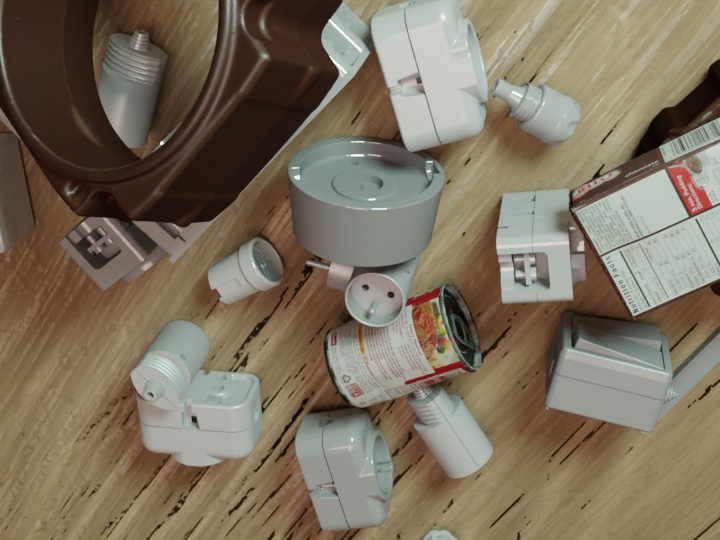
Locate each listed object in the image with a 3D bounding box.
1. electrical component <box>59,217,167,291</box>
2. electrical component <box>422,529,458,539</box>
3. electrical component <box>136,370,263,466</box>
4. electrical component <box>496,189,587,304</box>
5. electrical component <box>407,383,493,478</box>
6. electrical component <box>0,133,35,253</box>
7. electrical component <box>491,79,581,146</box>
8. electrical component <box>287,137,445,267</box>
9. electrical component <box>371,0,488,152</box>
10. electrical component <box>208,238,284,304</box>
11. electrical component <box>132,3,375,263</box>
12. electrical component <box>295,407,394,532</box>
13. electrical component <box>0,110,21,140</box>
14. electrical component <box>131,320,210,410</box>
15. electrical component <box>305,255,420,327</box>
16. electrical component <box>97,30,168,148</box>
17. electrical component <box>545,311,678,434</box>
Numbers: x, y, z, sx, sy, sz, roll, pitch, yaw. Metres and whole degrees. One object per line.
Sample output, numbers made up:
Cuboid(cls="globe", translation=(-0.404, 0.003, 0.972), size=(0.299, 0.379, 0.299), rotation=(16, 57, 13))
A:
Cuboid(cls="electrical component", translation=(-0.172, -0.029, 0.800), size=(0.050, 0.089, 0.055), rotation=(-34, 105, 23))
Cuboid(cls="electrical component", translation=(0.061, 0.252, 0.921), size=(0.035, 0.035, 0.061), rotation=(24, 120, -1))
Cuboid(cls="electrical component", translation=(-0.130, 0.121, 0.884), size=(0.095, 0.053, 0.059), rotation=(3, 116, 10))
Cuboid(cls="electrical component", translation=(0.127, -0.018, 0.746), size=(0.056, 0.089, 0.050), rotation=(-3, 115, 13))
Cuboid(cls="electrical component", translation=(0.066, 0.120, 0.850), size=(0.043, 0.043, 0.081), rotation=(-27, 107, 22))
Cuboid(cls="electrical component", translation=(-0.297, -0.052, 0.829), size=(0.062, 0.061, 0.096), rotation=(1, 116, 11))
Cuboid(cls="electrical component", translation=(0.117, -0.111, 0.729), size=(0.061, 0.035, 0.035), rotation=(26, 118, -15))
Cuboid(cls="electrical component", translation=(0.003, -0.043, 0.752), size=(0.108, 0.108, 0.060), rotation=(8, 122, 7))
Cuboid(cls="electrical component", translation=(0.051, -0.134, 0.725), size=(0.059, 0.053, 0.095), rotation=(-12, 112, 16))
Cuboid(cls="electrical component", translation=(-0.088, 0.002, 0.827), size=(0.046, 0.040, 0.040), rotation=(-26, 108, 28))
Cuboid(cls="electrical component", translation=(-0.078, -0.103, 0.737), size=(0.060, 0.105, 0.186), rotation=(43, 116, -10))
Cuboid(cls="electrical component", translation=(-0.009, 0.163, 0.880), size=(0.059, 0.053, 0.095), rotation=(-10, 113, 16))
Cuboid(cls="electrical component", translation=(-0.238, -0.113, 0.799), size=(0.043, 0.043, 0.081), rotation=(-38, 103, 24))
Cuboid(cls="electrical component", translation=(-0.152, 0.078, 0.852), size=(0.043, 0.081, 0.043), rotation=(4, 116, 9))
Cuboid(cls="electrical component", translation=(0.000, 0.000, 0.787), size=(0.079, 0.077, 0.043), rotation=(16, 118, 4))
Cuboid(cls="electrical component", translation=(-0.166, -0.134, 0.774), size=(0.043, 0.043, 0.081), rotation=(21, 118, 1))
Cuboid(cls="electrical component", translation=(0.190, 0.073, 0.793), size=(0.096, 0.061, 0.061), rotation=(14, 117, 5))
